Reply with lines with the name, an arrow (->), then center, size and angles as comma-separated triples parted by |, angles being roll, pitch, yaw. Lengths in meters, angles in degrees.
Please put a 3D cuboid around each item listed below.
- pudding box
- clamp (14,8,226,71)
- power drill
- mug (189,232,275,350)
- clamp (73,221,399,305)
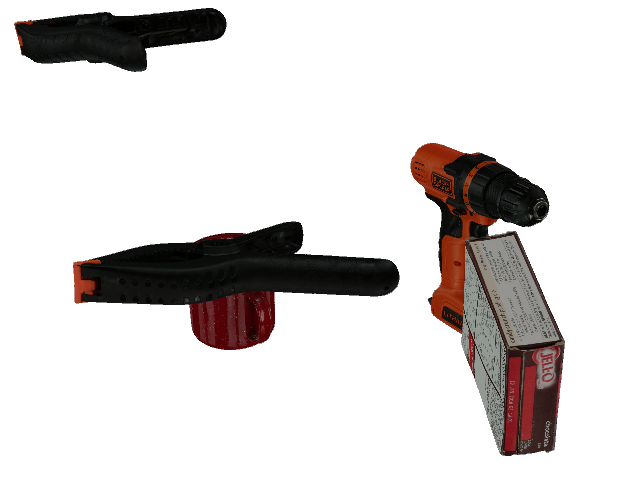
pudding box -> 0.118, 0.062, 0.665 | 0.039, 0.090, 0.113 | -7, 36, -5
clamp -> -0.162, -0.161, 0.836 | 0.172, 0.039, 0.120 | 13, 23, 34
power drill -> 0.160, 0.007, 1.052 | 0.057, 0.188, 0.185 | -16, 26, -24
mug -> -0.078, 0.055, 1.008 | 0.093, 0.081, 0.117 | -19, 34, -29
clamp -> -0.062, 0.020, 0.735 | 0.209, 0.036, 0.165 | -7, 13, -32
